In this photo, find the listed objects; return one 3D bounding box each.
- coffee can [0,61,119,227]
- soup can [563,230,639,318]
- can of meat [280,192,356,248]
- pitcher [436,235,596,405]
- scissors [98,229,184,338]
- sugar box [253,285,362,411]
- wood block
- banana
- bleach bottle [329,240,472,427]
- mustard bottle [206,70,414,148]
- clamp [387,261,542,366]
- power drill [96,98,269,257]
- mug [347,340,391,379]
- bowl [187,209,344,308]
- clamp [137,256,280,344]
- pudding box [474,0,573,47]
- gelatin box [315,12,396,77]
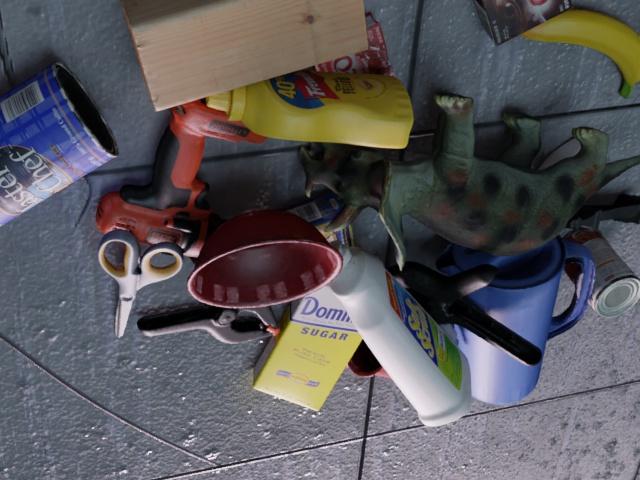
[{"bbox_3d":[-0.273,-0.085,0.983,0.140,0.103,0.102,-31,132,4],"label":"coffee can"},{"bbox_3d":[0.350,0.040,1.339,0.068,0.102,0.068,-12,132,-14],"label":"soup can"},{"bbox_3d":[-0.008,0.001,1.194,0.084,0.057,0.102,-19,133,-10],"label":"can of meat"},{"bbox_3d":[0.236,0.091,1.317,0.144,0.149,0.243,-40,144,-30],"label":"pitcher"},{"bbox_3d":[-0.188,0.052,1.147,0.096,0.016,0.202,-1,145,0],"label":"scissors"},{"bbox_3d":[-0.005,0.119,1.285,0.093,0.048,0.176,21,121,-13],"label":"sugar box"},{"bbox_3d":[-0.070,-0.202,0.977,0.206,0.090,0.091,-17,131,-8],"label":"wood block"},{"bbox_3d":[0.300,-0.211,1.155,0.197,0.037,0.070,22,116,-34],"label":"banana"},{"bbox_3d":[0.081,0.097,1.191,0.068,0.102,0.250,-24,125,26],"label":"bleach bottle"},{"bbox_3d":[-0.013,-0.130,1.021,0.191,0.096,0.058,2,127,-14],"label":"mustard bottle"},{"bbox_3d":[0.144,0.062,1.213,0.036,0.210,0.164,-52,138,-23],"label":"clamp"},{"bbox_3d":[-0.116,-0.061,1.096,0.184,0.057,0.188,12,122,-30],"label":"power drill"},{"bbox_3d":[0.082,0.136,1.325,0.081,0.093,0.117,18,138,-38],"label":"mug"},{"bbox_3d":[-0.059,0.014,1.092,0.162,0.055,0.162,-9,156,-4],"label":"bowl"},{"bbox_3d":[-0.112,0.070,1.220,0.171,0.039,0.120,10,127,-36],"label":"clamp"},{"bbox_3d":[0.196,-0.264,1.068,0.090,0.039,0.113,-26,132,1],"label":"pudding box"},{"bbox_3d":[0.035,-0.175,1.082,0.073,0.030,0.089,-24,132,-1],"label":"gelatin box"}]
